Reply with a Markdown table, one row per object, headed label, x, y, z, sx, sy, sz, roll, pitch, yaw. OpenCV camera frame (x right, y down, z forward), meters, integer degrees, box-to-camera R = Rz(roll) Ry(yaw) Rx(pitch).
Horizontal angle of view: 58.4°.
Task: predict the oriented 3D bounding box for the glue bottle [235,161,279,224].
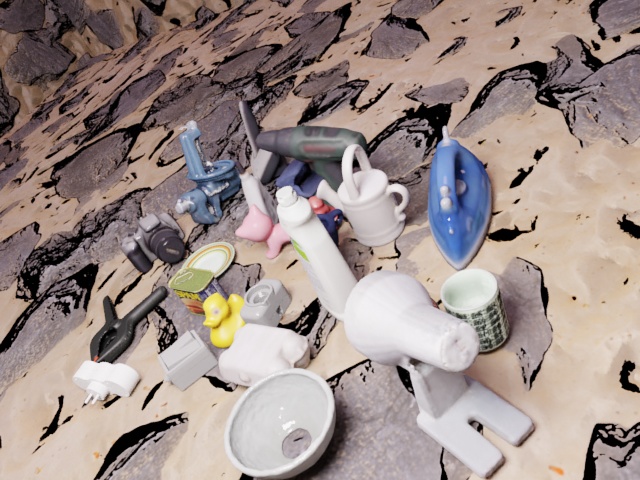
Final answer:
| label | x | y | z | sx | sy | sz | roll | pitch | yaw |
| --- | --- | --- | --- | --- | --- | --- | --- | --- | --- |
| glue bottle | -0.140 | -0.102 | 1.245 | 0.037 | 0.173 | 0.078 | -14 | 38 | 18 |

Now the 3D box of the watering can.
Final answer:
| label | x | y | z | sx | sy | sz | roll | pitch | yaw |
| --- | --- | --- | --- | --- | --- | --- | --- | --- | --- |
| watering can | 0.077 | -0.087 | 1.071 | 0.172 | 0.194 | 0.101 | -17 | 37 | 14 |

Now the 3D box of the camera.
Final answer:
| label | x | y | z | sx | sy | sz | roll | pitch | yaw |
| --- | --- | --- | --- | --- | --- | --- | --- | --- | --- |
| camera | -0.382 | 0.006 | 1.328 | 0.143 | 0.101 | 0.136 | -38 | 37 | -15 |

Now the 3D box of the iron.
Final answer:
| label | x | y | z | sx | sy | sz | roll | pitch | yaw |
| --- | --- | --- | --- | --- | --- | --- | --- | --- | --- |
| iron | 0.234 | -0.083 | 1.011 | 0.118 | 0.142 | 0.258 | -11 | 39 | 22 |

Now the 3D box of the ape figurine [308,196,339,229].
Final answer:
| label | x | y | z | sx | sy | sz | roll | pitch | yaw |
| --- | --- | --- | --- | --- | --- | --- | --- | --- | --- |
| ape figurine | 0.001 | -0.047 | 1.158 | 0.078 | 0.092 | 0.076 | -34 | 36 | -10 |

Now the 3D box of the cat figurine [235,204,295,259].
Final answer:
| label | x | y | z | sx | sy | sz | roll | pitch | yaw |
| --- | --- | --- | --- | --- | --- | --- | --- | --- | --- |
| cat figurine | -0.102 | -0.025 | 1.174 | 0.127 | 0.118 | 0.067 | -17 | 37 | 13 |

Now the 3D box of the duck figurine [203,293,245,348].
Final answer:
| label | x | y | z | sx | sy | sz | roll | pitch | yaw |
| --- | --- | --- | --- | --- | --- | --- | --- | --- | --- |
| duck figurine | -0.179 | 0.134 | 1.053 | 0.077 | 0.086 | 0.105 | -3 | 42 | 29 |

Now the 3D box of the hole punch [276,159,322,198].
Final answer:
| label | x | y | z | sx | sy | sz | roll | pitch | yaw |
| --- | --- | --- | --- | --- | --- | --- | --- | --- | --- |
| hole punch | -0.050 | -0.158 | 1.329 | 0.100 | 0.091 | 0.109 | 5 | 47 | 37 |

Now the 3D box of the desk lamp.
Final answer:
| label | x | y | z | sx | sy | sz | roll | pitch | yaw |
| --- | --- | --- | --- | --- | --- | --- | --- | --- | --- |
| desk lamp | 0.143 | 0.152 | 0.716 | 0.118 | 0.214 | 0.202 | -40 | 38 | -17 |

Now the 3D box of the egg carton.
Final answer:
| label | x | y | z | sx | sy | sz | roll | pitch | yaw |
| --- | --- | --- | --- | --- | --- | --- | --- | --- | --- |
| egg carton | -0.092 | 0.195 | 0.936 | 0.149 | 0.070 | 0.107 | 2 | 45 | 34 |

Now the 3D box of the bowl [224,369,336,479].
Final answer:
| label | x | y | z | sx | sy | sz | roll | pitch | yaw |
| --- | --- | --- | --- | --- | --- | --- | --- | --- | --- |
| bowl | -0.046 | 0.270 | 0.809 | 0.167 | 0.075 | 0.167 | -17 | 37 | 14 |

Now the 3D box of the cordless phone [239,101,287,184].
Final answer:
| label | x | y | z | sx | sy | sz | roll | pitch | yaw |
| --- | --- | --- | --- | --- | --- | --- | --- | --- | --- |
| cordless phone | -0.159 | -0.245 | 1.424 | 0.094 | 0.185 | 0.147 | -27 | 36 | 0 |

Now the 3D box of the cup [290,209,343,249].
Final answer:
| label | x | y | z | sx | sy | sz | roll | pitch | yaw |
| --- | --- | --- | --- | --- | --- | --- | --- | --- | --- |
| cup | 0.010 | 0.004 | 1.086 | 0.118 | 0.095 | 0.091 | -42 | 38 | -19 |

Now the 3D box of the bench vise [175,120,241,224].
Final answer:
| label | x | y | z | sx | sy | sz | roll | pitch | yaw |
| --- | --- | --- | --- | --- | --- | --- | --- | --- | --- |
| bench vise | -0.278 | -0.160 | 1.365 | 0.121 | 0.220 | 0.207 | -11 | 39 | 21 |

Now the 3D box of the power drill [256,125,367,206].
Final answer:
| label | x | y | z | sx | sy | sz | roll | pitch | yaw |
| --- | --- | --- | --- | --- | --- | --- | --- | --- | --- |
| power drill | 0.001 | -0.147 | 1.181 | 0.228 | 0.209 | 0.076 | -5 | 41 | 28 |
